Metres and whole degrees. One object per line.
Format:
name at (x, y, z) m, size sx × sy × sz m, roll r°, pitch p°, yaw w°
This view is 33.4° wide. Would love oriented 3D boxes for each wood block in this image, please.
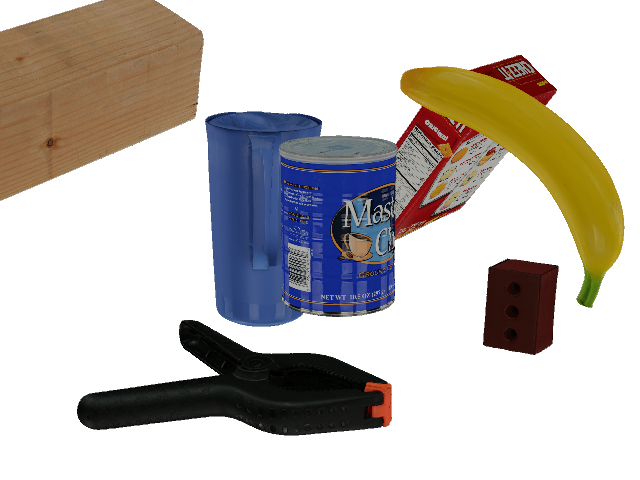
wood block at (-0.202, -0.122, 0.864) m, size 0.090 × 0.091 × 0.205 m, roll 36°, pitch 45°, yaw 27°

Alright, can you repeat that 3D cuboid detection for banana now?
banana at (0.134, -0.052, 0.690) m, size 0.070 × 0.198 × 0.037 m, roll -40°, pitch -11°, yaw 10°

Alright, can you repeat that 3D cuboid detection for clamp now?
clamp at (-0.048, 0.101, 0.778) m, size 0.210 × 0.036 × 0.164 m, roll 3°, pitch 19°, yaw 13°

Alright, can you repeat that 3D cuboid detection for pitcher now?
pitcher at (-0.068, -0.025, 1.239) m, size 0.145 × 0.243 × 0.148 m, roll 15°, pitch 21°, yaw 39°

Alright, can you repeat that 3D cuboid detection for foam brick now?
foam brick at (0.186, 0.061, 0.991) m, size 0.053 × 0.078 × 0.051 m, roll 8°, pitch 14°, yaw 29°

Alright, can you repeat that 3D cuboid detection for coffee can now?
coffee can at (0.016, -0.015, 0.941) m, size 0.103 × 0.140 × 0.103 m, roll 0°, pitch 15°, yaw 0°

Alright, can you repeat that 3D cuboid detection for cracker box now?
cracker box at (0.150, -0.105, 1.225) m, size 0.163 × 0.072 × 0.214 m, roll -24°, pitch -24°, yaw -44°
